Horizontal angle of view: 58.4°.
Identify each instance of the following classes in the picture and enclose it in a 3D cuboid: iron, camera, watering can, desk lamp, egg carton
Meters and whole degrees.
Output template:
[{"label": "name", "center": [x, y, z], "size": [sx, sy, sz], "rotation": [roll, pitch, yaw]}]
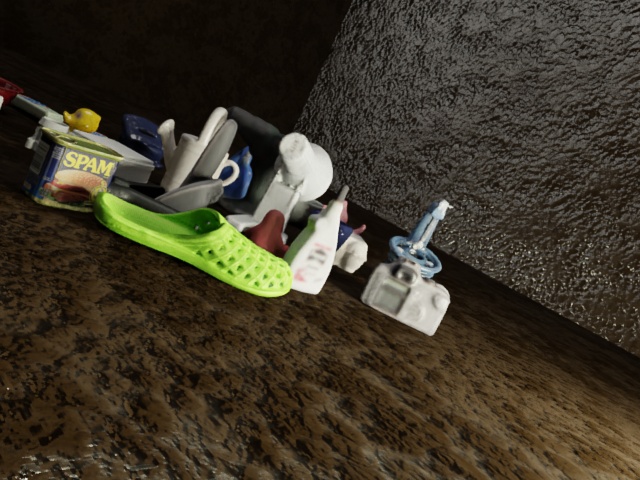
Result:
[{"label": "iron", "center": [-0.193, -0.168, 1.402], "size": [0.119, 0.141, 0.258], "rotation": [24, 8, -11]}, {"label": "camera", "center": [0.156, 0.084, 1.022], "size": [0.143, 0.101, 0.137], "rotation": [26, 8, 4]}, {"label": "watering can", "center": [-0.241, -0.178, 1.140], "size": [0.173, 0.194, 0.100], "rotation": [22, 9, -22]}, {"label": "desk lamp", "center": [-0.067, -0.102, 1.121], "size": [0.117, 0.213, 0.203], "rotation": [27, 8, 10]}, {"label": "egg carton", "center": [0.043, 0.014, 1.233], "size": [0.107, 0.069, 0.150], "rotation": [24, 8, -9]}]

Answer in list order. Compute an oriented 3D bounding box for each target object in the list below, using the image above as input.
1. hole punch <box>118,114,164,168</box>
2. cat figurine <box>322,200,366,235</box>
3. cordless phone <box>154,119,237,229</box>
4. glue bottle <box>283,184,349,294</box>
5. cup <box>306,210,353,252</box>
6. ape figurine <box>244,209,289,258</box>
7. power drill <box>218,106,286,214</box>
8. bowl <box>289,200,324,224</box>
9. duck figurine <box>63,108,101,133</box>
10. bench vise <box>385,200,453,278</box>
[{"label": "hole punch", "center": [-0.405, -0.229, 1.319], "size": [0.109, 0.091, 0.100], "rotation": [17, 12, -46]}, {"label": "cat figurine", "center": [0.050, -0.036, 1.395], "size": [0.128, 0.118, 0.067], "rotation": [24, 8, -11]}, {"label": "cordless phone", "center": [-0.192, -0.115, 0.925], "size": [0.094, 0.185, 0.147], "rotation": [24, 8, -9]}, {"label": "glue bottle", "center": [0.000, -0.005, 0.859], "size": [0.078, 0.173, 0.037], "rotation": [18, 11, -42]}, {"label": "cup", "center": [0.010, 0.004, 1.106], "size": [0.092, 0.095, 0.117], "rotation": [22, 9, -23]}, {"label": "ape figurine", "center": [-0.081, -0.004, 0.891], "size": [0.077, 0.092, 0.076], "rotation": [28, 9, 17]}, {"label": "power drill", "center": [-0.138, -0.153, 1.245], "size": [0.230, 0.208, 0.075], "rotation": [20, 10, -33]}, {"label": "bowl", "center": [-0.072, -0.087, 1.499], "size": [0.167, 0.075, 0.167], "rotation": [25, 8, -4]}, {"label": "duck figurine", "center": [-0.436, -0.199, 1.063], "size": [0.105, 0.086, 0.077], "rotation": [22, 9, -27]}, {"label": "bench vise", "center": [0.195, 0.004, 1.227], "size": [0.122, 0.220, 0.207], "rotation": [22, 9, -23]}]
